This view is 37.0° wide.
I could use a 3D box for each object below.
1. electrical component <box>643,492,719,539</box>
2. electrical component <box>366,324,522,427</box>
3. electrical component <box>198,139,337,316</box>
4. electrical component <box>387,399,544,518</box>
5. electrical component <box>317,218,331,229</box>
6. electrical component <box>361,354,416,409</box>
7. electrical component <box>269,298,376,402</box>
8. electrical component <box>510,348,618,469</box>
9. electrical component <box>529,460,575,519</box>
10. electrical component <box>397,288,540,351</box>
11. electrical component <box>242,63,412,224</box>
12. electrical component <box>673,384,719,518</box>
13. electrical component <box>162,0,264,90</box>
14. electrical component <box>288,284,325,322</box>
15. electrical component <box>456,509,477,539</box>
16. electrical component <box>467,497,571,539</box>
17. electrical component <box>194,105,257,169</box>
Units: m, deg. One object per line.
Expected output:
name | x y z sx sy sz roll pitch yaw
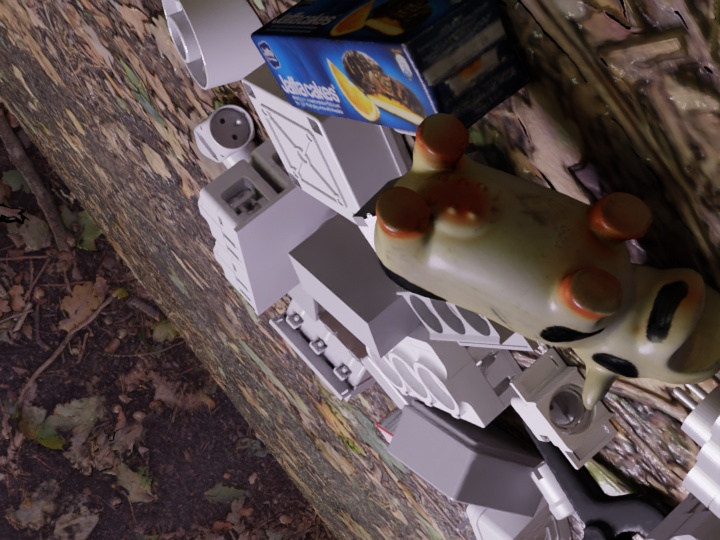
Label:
electrical component | 0.262 0.215 0.691 0.150 0.062 0.089 49 165 8
electrical component | 0.066 0.073 0.927 0.089 0.062 0.150 56 164 -17
electrical component | -0.080 -0.045 0.986 0.060 0.105 0.186 46 164 18
electrical component | 0.100 0.171 0.976 0.109 0.056 0.109 20 -176 -36
electrical component | 0.000 0.000 0.979 0.077 0.043 0.079 39 161 39
electrical component | 0.045 0.096 1.069 0.065 0.047 0.076 50 165 3
electrical component | -0.029 0.076 1.189 0.121 0.079 0.063 46 135 19
electrical component | 0.147 0.102 0.799 0.081 0.042 0.064 53 166 -4
electrical component | 0.172 0.184 0.924 0.046 0.040 0.040 55 166 8
electrical component | 0.081 0.013 0.738 0.078 0.063 0.121 53 165 -9
electrical component | -0.021 -0.098 0.783 0.109 0.056 0.108 35 158 46
electrical component | 0.201 0.085 0.582 0.074 0.052 0.138 44 164 25
electrical component | -0.118 -0.196 0.869 0.099 0.064 0.099 57 164 27
electrical component | -0.059 -0.005 1.127 0.099 0.048 0.099 46 164 18
electrical component | 0.135 0.257 1.133 0.138 0.074 0.052 50 165 4
electrical component | 0.155 0.248 1.047 0.057 0.078 0.113 36 159 37
electrical component | -0.122 -0.119 1.051 0.079 0.043 0.077 53 165 -10
